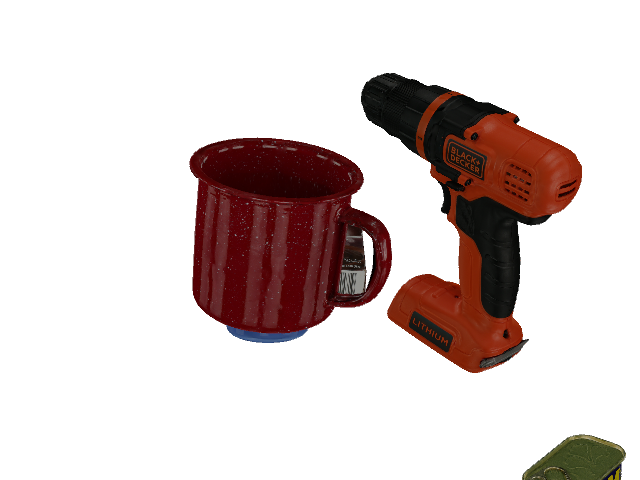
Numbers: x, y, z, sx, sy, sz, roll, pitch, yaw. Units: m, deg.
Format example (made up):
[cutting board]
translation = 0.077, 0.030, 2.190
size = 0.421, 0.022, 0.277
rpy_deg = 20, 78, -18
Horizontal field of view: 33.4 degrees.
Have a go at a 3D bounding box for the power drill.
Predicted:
[power drill]
translation = 0.092, -0.014, 0.761
size = 0.057, 0.188, 0.185
rpy_deg = -22, 39, -33

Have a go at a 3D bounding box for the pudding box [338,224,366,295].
[pudding box]
translation = -0.019, 0.014, 0.915
size = 0.113, 0.039, 0.090
rpy_deg = 5, 30, -3

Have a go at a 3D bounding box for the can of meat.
[can of meat]
translation = 0.223, 0.232, 0.934
size = 0.058, 0.084, 0.101
rpy_deg = 14, 27, 41

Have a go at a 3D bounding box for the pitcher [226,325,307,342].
[pitcher]
translation = -0.065, 0.005, 1.357
size = 0.145, 0.243, 0.148
rpy_deg = 10, 14, 37

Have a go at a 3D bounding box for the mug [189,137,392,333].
[mug]
translation = -0.016, 0.001, 0.577
size = 0.117, 0.081, 0.093
rpy_deg = 16, 25, 19
